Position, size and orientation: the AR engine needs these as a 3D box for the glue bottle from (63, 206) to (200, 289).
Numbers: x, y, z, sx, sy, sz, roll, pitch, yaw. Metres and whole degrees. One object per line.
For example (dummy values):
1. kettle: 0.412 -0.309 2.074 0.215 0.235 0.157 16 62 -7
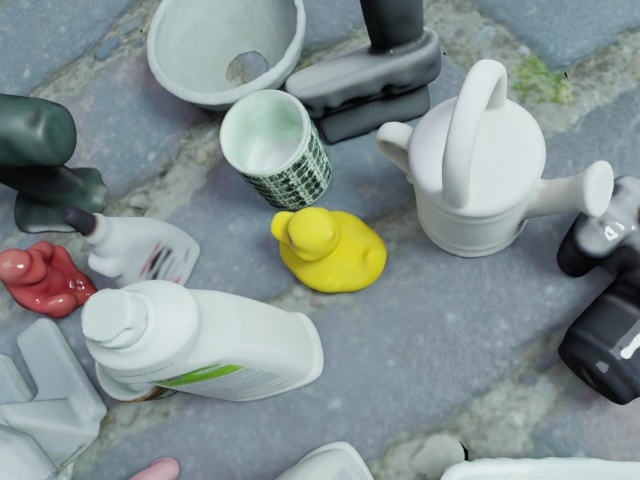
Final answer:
1. glue bottle: -0.164 0.008 0.493 0.037 0.173 0.078 19 78 18

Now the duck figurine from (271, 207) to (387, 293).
1. duck figurine: 0.005 0.002 0.503 0.104 0.086 0.077 17 78 18

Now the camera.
1. camera: 0.235 0.042 0.428 0.137 0.101 0.143 -45 69 -3

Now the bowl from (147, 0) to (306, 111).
1. bowl: -0.088 -0.199 0.593 0.167 0.075 0.167 -4 72 12

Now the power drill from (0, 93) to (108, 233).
1. power drill: -0.312 -0.073 0.535 0.229 0.209 0.075 -2 72 13

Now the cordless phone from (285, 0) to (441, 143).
1. cordless phone: 0.030 -0.175 0.499 0.147 0.185 0.094 -21 69 6

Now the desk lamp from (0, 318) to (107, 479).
1. desk lamp: -0.274 0.153 0.452 0.118 0.214 0.203 -41 68 -2

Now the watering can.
1. watering can: 0.126 -0.060 0.435 0.172 0.194 0.101 -1 73 13

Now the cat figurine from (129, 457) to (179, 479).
1. cat figurine: -0.186 0.229 0.459 0.128 0.118 0.067 -28 69 4

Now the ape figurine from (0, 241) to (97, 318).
1. ape figurine: -0.274 0.035 0.554 0.076 0.092 0.078 -8 71 11
